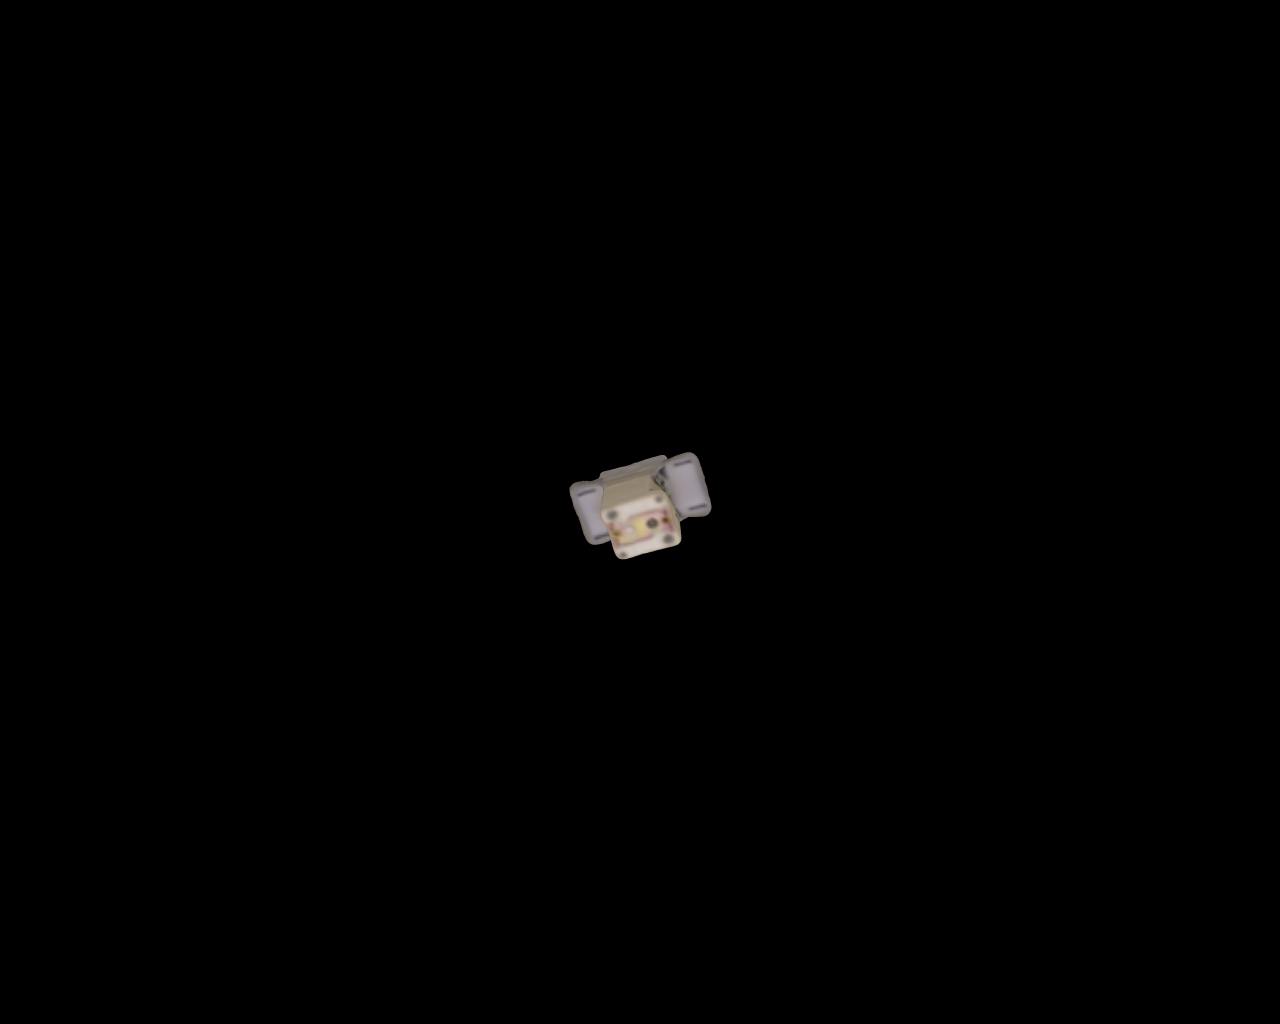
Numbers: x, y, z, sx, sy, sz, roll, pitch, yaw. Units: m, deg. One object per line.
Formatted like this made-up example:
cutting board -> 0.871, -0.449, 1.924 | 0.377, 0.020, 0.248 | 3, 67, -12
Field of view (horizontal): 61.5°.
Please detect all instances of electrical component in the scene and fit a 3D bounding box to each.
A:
electrical component -> 0.001, -0.003, 0.650 | 0.081, 0.042, 0.064 | -17, 22, 7
